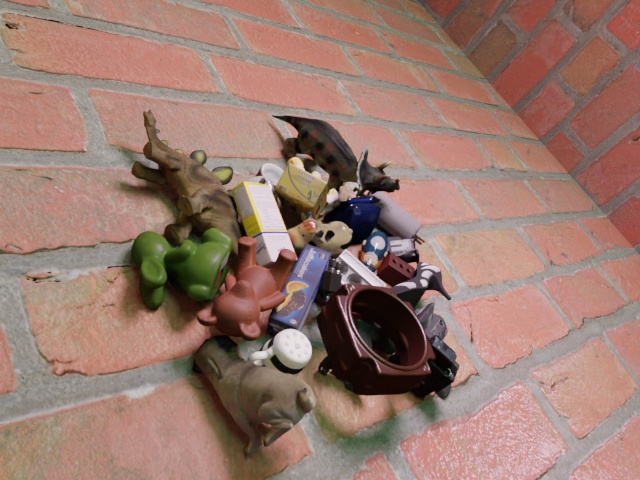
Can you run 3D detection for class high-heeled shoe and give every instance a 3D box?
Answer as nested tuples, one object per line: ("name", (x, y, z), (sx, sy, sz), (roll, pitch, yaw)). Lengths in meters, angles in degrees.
("high-heeled shoe", (0.192, 0.097, 1.231), (0.249, 0.086, 0.145), (2, 32, -32))

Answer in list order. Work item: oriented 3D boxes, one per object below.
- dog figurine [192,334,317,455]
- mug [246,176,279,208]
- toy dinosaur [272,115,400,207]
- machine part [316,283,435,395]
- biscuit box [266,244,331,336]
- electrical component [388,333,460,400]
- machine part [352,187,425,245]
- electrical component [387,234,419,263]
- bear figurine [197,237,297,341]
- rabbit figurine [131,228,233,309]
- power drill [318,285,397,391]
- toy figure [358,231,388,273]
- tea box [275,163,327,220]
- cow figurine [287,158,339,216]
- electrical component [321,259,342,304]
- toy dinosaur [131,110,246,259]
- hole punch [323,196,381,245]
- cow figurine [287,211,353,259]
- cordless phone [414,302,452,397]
("dog figurine", (-0.108, 0.218, 0.855), (0.190, 0.172, 0.121), (53, 28, 5))
("mug", (-0.125, -0.083, 1.198), (0.081, 0.109, 0.107), (-7, 68, -40))
("toy dinosaur", (0.020, -0.233, 1.383), (0.405, 0.192, 0.131), (44, 54, 8))
("machine part", (0.107, 0.183, 1.016), (0.201, 0.087, 0.201), (11, 43, -36))
("biscuit box", (-0.039, 0.101, 1.071), (0.063, 0.059, 0.203), (20, 49, 7))
("electrical component", (0.219, 0.257, 1.119), (0.115, 0.134, 0.058), (40, 39, 1))
("machine part", (0.189, -0.067, 1.466), (0.243, 0.079, 0.079), (39, 37, -3))
("electrical component", (0.194, 0.031, 1.390), (0.119, 0.047, 0.075), (-10, 45, 3))
("bear figurine", (-0.127, 0.084, 0.938), (0.120, 0.131, 0.196), (18, 14, 8))
("rabbit figurine", (-0.263, 0.050, 0.961), (0.170, 0.121, 0.159), (20, 45, 3))
("power drill", (0.058, 0.193, 1.103), (0.232, 0.086, 0.207), (34, 31, -8))
("toy figure", (0.124, 0.040, 1.314), (0.064, 0.057, 0.154), (6, 41, 21))
("tea box", (-0.039, -0.102, 1.217), (0.098, 0.169, 0.068), (28, 81, 4))
("cow figurine", (-0.040, -0.131, 1.349), (0.167, 0.068, 0.098), (46, 43, 8))
("electrical component", (0.025, 0.086, 1.091), (0.063, 0.021, 0.094), (30, 67, -65))
("toy dinosaur", (-0.227, -0.070, 1.096), (0.198, 0.105, 0.471), (-22, 79, -54))
("hole punch", (0.088, -0.048, 1.339), (0.142, 0.116, 0.092), (-4, 63, -42))
("cow figurine", (-0.002, -0.004, 1.199), (0.195, 0.127, 0.085), (-5, 53, -46))
("cordless phone", (0.257, 0.249, 1.221), (0.184, 0.089, 0.146), (56, 37, 2))
